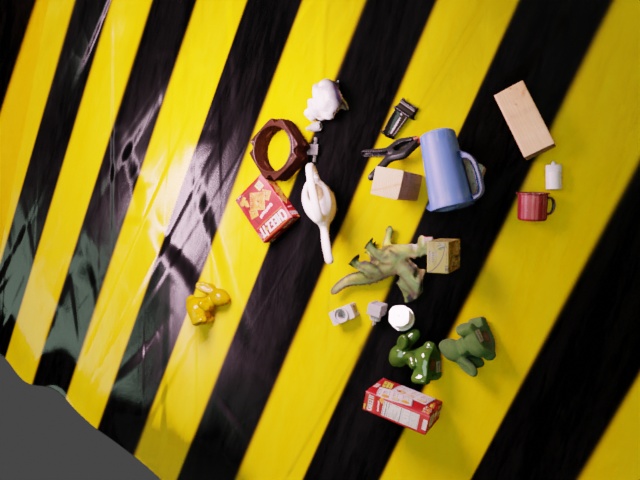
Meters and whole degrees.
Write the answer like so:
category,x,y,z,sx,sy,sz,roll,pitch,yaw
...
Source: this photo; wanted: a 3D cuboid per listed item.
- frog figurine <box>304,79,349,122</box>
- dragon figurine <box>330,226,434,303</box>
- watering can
category,x,y,z,sx,sy,sz,roll,pitch,yaw
frog figurine,0.008,-0.486,1.812,0.159,0.124,0.136,-20,102,15
dragon figurine,0.230,0.114,1.716,0.244,0.123,0.403,43,118,11
watering can,0.005,-0.088,1.757,0.104,0.224,0.349,-13,85,9
